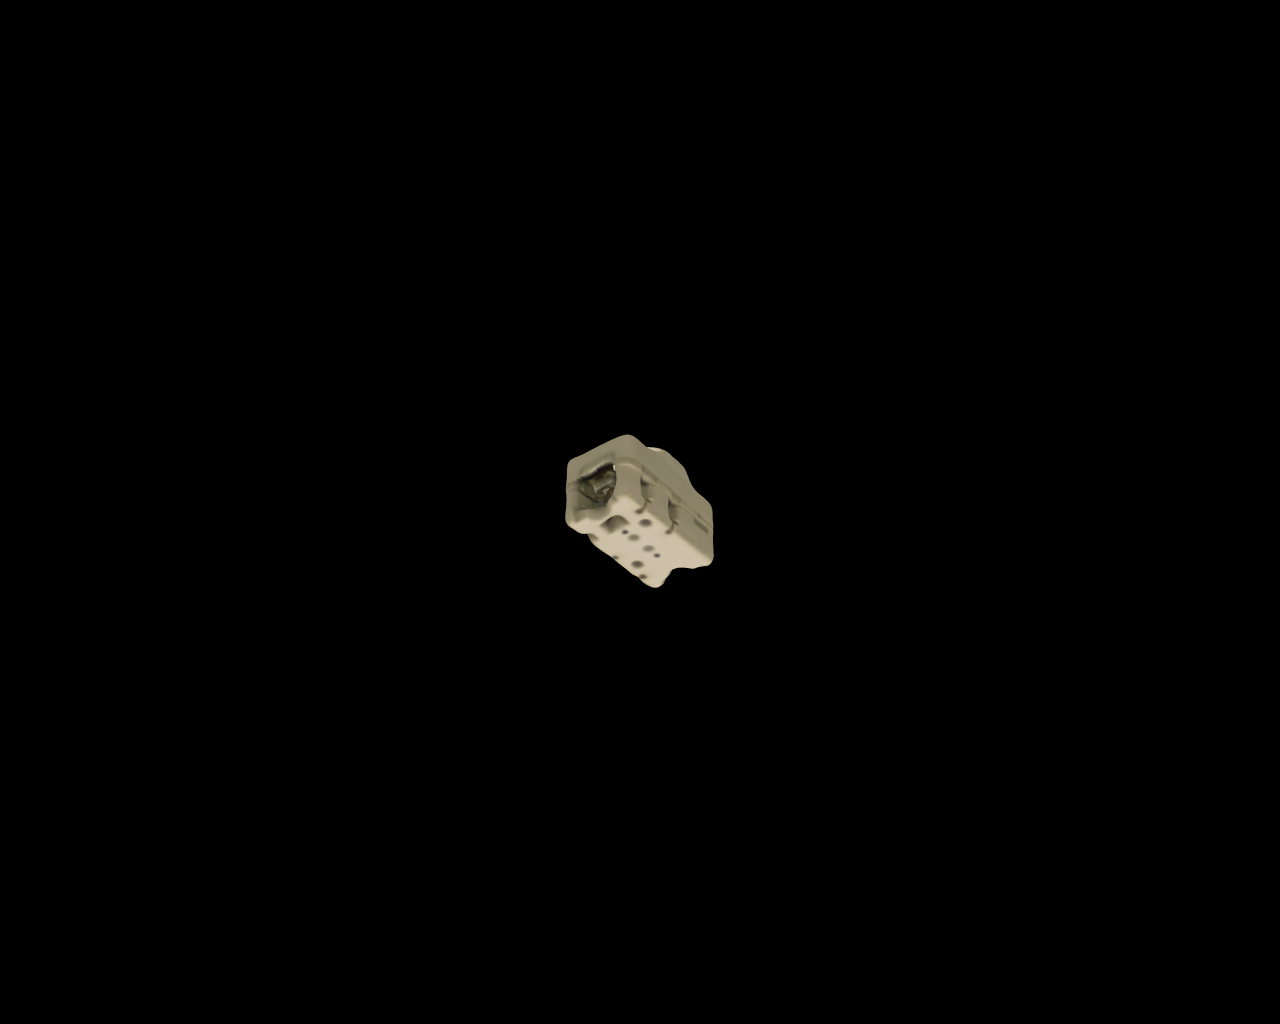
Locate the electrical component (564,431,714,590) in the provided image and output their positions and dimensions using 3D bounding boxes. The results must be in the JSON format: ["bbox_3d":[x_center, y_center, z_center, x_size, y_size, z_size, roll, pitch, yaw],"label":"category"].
[{"bbox_3d":[0.001,-0.003,0.650,0.050,0.056,0.089,-25,-44,28],"label":"electrical component"}]
